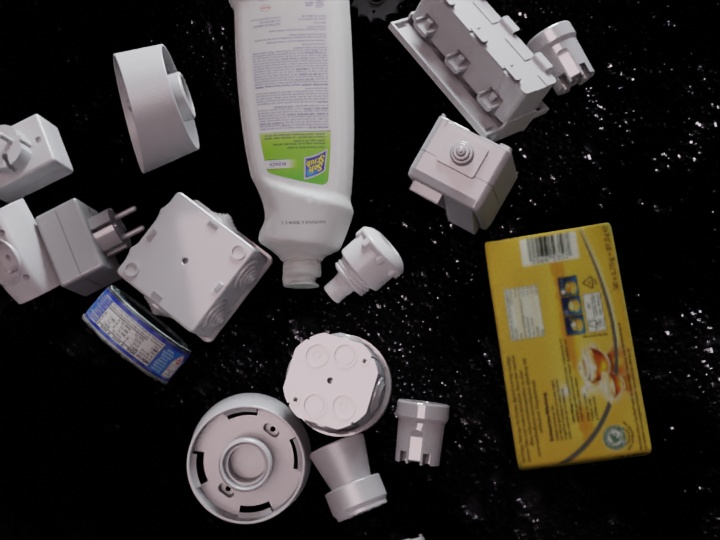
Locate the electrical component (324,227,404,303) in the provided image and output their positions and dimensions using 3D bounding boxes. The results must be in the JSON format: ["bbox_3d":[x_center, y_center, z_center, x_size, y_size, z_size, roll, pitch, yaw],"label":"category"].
[{"bbox_3d":[0.000,0.000,0.848,0.062,0.048,0.048,-41,75,8],"label":"electrical component"}]

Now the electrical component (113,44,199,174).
[{"bbox_3d":[-0.171,-0.133,0.880,0.064,0.099,0.099,-18,76,0],"label":"electrical component"}]

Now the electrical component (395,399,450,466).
[{"bbox_3d":[0.046,0.123,0.818,0.040,0.040,0.046,6,86,12],"label":"electrical component"}]

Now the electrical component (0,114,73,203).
[{"bbox_3d":[-0.292,-0.098,0.903,0.066,0.076,0.047,-25,76,5],"label":"electrical component"}]

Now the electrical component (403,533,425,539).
[{"bbox_3d":[0.018,0.228,0.772,0.062,0.096,0.061,-14,77,7],"label":"electrical component"}]

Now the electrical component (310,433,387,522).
[{"bbox_3d":[-0.008,0.158,0.817,0.045,0.045,0.055,-24,76,5],"label":"electrical component"}]

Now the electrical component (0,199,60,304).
[{"bbox_3d":[-0.293,-0.010,0.898,0.079,0.044,0.077,-19,102,38],"label":"electrical component"}]

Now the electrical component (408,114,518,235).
[{"bbox_3d":[0.077,-0.071,0.819,0.062,0.096,0.061,29,88,14],"label":"electrical component"}]

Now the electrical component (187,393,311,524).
[{"bbox_3d":[-0.087,0.147,0.837,0.099,0.064,0.099,0,88,-1],"label":"electrical component"}]

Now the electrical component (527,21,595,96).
[{"bbox_3d":[0.160,-0.167,0.853,0.040,0.040,0.046,-29,82,4],"label":"electrical component"}]

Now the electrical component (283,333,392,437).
[{"bbox_3d":[-0.018,0.087,0.830,0.080,0.051,0.080,-2,79,10],"label":"electrical component"}]

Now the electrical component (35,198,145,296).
[{"bbox_3d":[-0.216,-0.027,0.890,0.077,0.047,0.065,-26,75,4],"label":"electrical component"}]

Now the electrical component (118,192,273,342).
[{"bbox_3d":[-0.134,-0.003,0.870,0.100,0.048,0.099,37,88,14],"label":"electrical component"}]

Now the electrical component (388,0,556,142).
[{"bbox_3d":[0.092,-0.168,0.846,0.079,0.063,0.121,-26,71,-38],"label":"electrical component"}]
